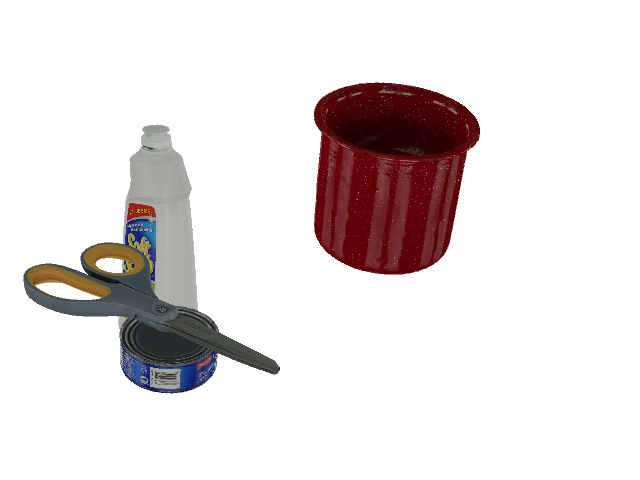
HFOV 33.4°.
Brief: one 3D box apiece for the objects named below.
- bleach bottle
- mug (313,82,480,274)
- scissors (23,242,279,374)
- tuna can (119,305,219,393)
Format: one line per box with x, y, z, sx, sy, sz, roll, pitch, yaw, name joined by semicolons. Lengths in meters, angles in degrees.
-0.179;-0.004;1.159;0.067;0.251;0.103;-18;31;-36;bleach bottle
0.045;-0.040;0.623;0.093;0.081;0.117;19;36;20;mug
-0.106;0.041;0.731;0.202;0.016;0.096;13;30;15;scissors
-0.131;0.094;0.928;0.086;0.034;0.086;5;31;-3;tuna can
